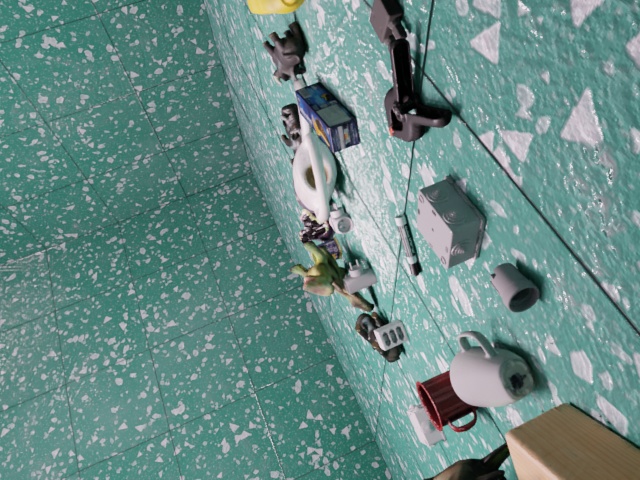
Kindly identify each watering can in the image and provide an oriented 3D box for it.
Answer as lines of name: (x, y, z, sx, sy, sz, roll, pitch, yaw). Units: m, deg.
watering can: (-0.021, -0.204, 1.279, 0.221, 0.104, 0.352, 106, 155, -75)

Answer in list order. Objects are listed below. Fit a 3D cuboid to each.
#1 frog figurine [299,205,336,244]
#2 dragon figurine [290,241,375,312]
frog figurine: (0.005, -0.075, 1.492, 0.163, 0.122, 0.135, -63, -39, -53)
dragon figurine: (0.055, 0.128, 1.459, 0.246, 0.121, 0.407, 44, -167, 30)
